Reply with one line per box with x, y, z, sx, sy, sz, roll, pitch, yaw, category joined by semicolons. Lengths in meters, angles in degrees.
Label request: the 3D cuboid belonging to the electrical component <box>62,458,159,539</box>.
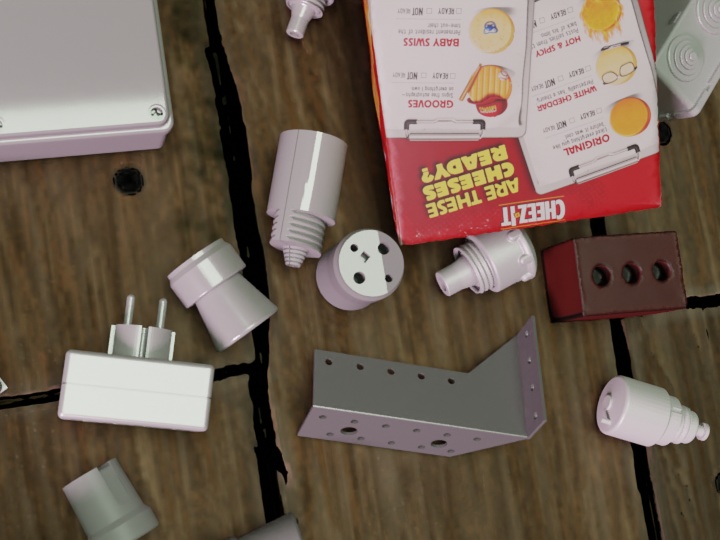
-0.144;0.136;0.615;0.040;0.040;0.046;-29;85;-17;electrical component

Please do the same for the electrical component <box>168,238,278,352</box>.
-0.083;0.015;0.647;0.045;0.045;0.055;-37;92;-17;electrical component

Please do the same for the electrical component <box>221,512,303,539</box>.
-0.066;0.172;0.630;0.065;0.044;0.044;-13;85;-12;electrical component

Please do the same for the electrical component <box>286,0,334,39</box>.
-0.033;-0.180;0.696;0.035;0.035;0.061;20;79;-11;electrical component

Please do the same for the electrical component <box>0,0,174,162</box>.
-0.173;-0.125;0.638;0.109;0.056;0.108;-7;83;-16;electrical component

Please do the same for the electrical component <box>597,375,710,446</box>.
0.194;0.097;0.712;0.078;0.040;0.040;17;77;-12;electrical component

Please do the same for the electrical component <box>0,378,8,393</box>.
-0.293;0.021;0.580;0.105;0.060;0.186;-38;92;-17;electrical component

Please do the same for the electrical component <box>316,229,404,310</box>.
0.000;0.000;0.666;0.045;0.055;0.045;2;81;-14;electrical component

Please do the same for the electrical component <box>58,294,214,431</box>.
-0.129;0.052;0.627;0.083;0.047;0.075;8;80;-14;electrical component

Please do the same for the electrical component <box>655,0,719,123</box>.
0.200;-0.146;0.722;0.048;0.100;0.099;40;73;-22;electrical component

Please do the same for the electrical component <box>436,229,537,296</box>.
0.080;-0.005;0.695;0.062;0.048;0.048;-27;89;-10;electrical component

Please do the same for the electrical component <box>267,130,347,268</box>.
-0.035;-0.042;0.669;0.043;0.043;0.081;11;79;-13;electrical component
